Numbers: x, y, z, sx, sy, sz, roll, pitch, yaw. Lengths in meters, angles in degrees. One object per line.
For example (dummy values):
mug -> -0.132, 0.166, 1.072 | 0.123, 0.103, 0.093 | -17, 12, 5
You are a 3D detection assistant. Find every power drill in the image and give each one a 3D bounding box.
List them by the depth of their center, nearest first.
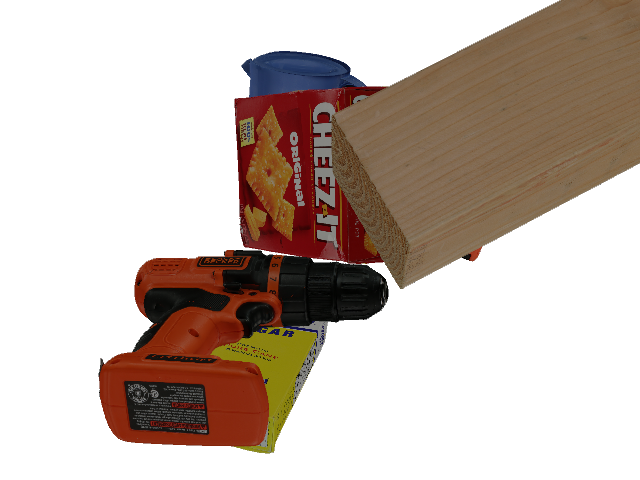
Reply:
power drill -> -0.053, 0.064, 0.709 | 0.184, 0.057, 0.187 | -1, 22, 10

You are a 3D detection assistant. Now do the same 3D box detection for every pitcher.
pitcher -> -0.028, -0.123, 1.426 | 0.144, 0.243, 0.149 | -3, 24, -22

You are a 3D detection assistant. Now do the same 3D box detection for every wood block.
wood block -> 0.117, -0.066, 0.634 | 0.206, 0.091, 0.090 | -28, -18, -8

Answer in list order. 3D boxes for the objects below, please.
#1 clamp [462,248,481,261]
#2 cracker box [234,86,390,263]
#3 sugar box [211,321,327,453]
clamp -> 0.107, -0.053, 1.235 | 0.164, 0.036, 0.210 | -15, 52, -28
cracker box -> -0.008, -0.067, 1.066 | 0.072, 0.164, 0.214 | -6, 7, -31
sugar box -> -0.059, 0.108, 0.930 | 0.093, 0.048, 0.176 | 13, 32, 9
